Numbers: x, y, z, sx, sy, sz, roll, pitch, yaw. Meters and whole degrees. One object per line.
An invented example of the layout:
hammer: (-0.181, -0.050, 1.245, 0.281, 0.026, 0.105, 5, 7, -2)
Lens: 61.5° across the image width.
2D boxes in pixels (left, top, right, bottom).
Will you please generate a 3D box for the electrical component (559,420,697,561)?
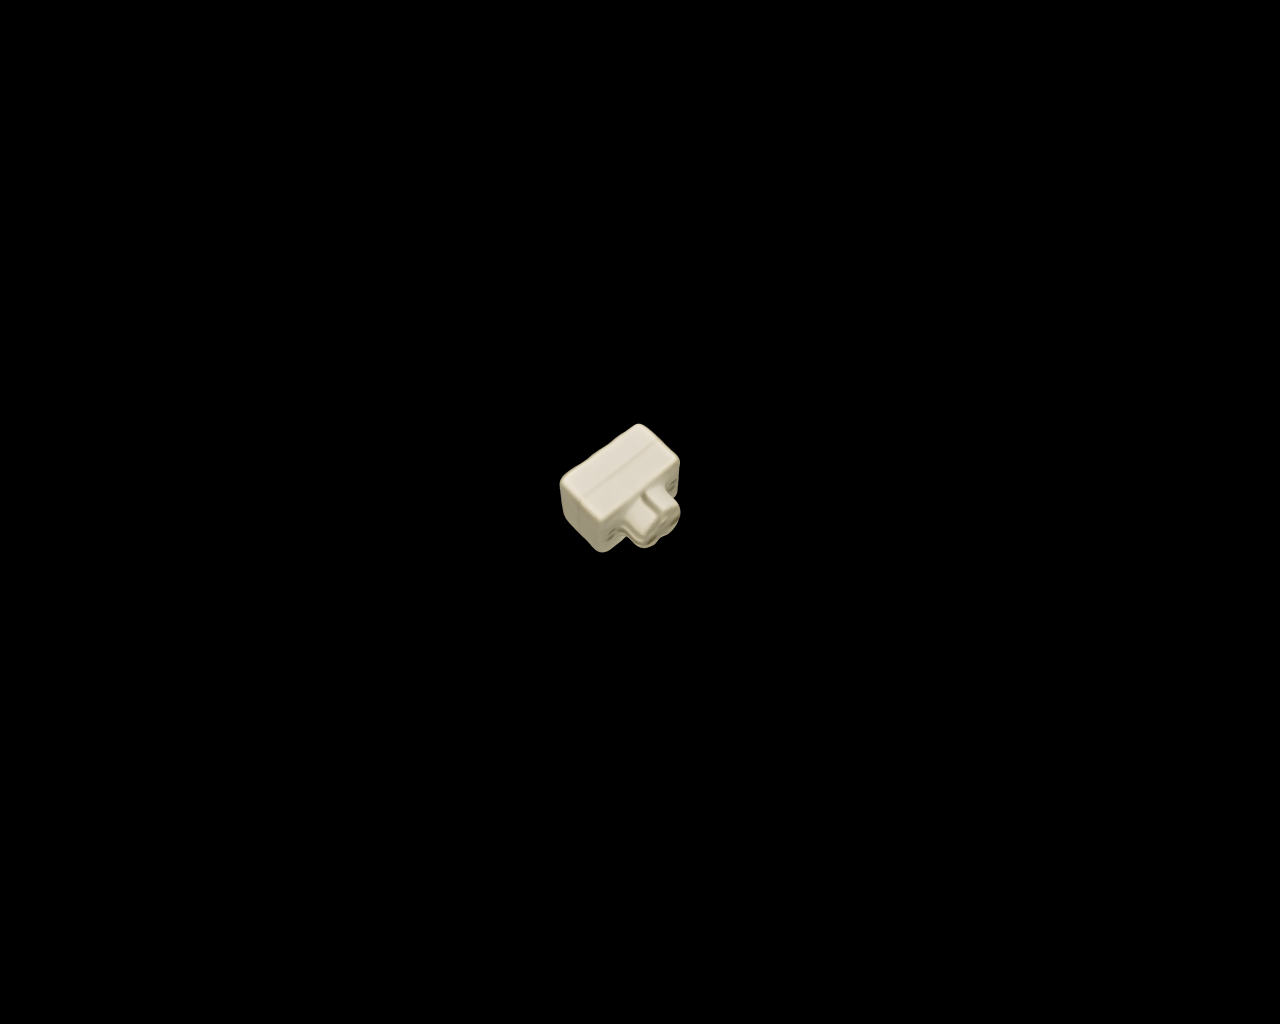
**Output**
electrical component: (0.001, -0.003, 0.650, 0.066, 0.077, 0.047, -38, -21, -18)
